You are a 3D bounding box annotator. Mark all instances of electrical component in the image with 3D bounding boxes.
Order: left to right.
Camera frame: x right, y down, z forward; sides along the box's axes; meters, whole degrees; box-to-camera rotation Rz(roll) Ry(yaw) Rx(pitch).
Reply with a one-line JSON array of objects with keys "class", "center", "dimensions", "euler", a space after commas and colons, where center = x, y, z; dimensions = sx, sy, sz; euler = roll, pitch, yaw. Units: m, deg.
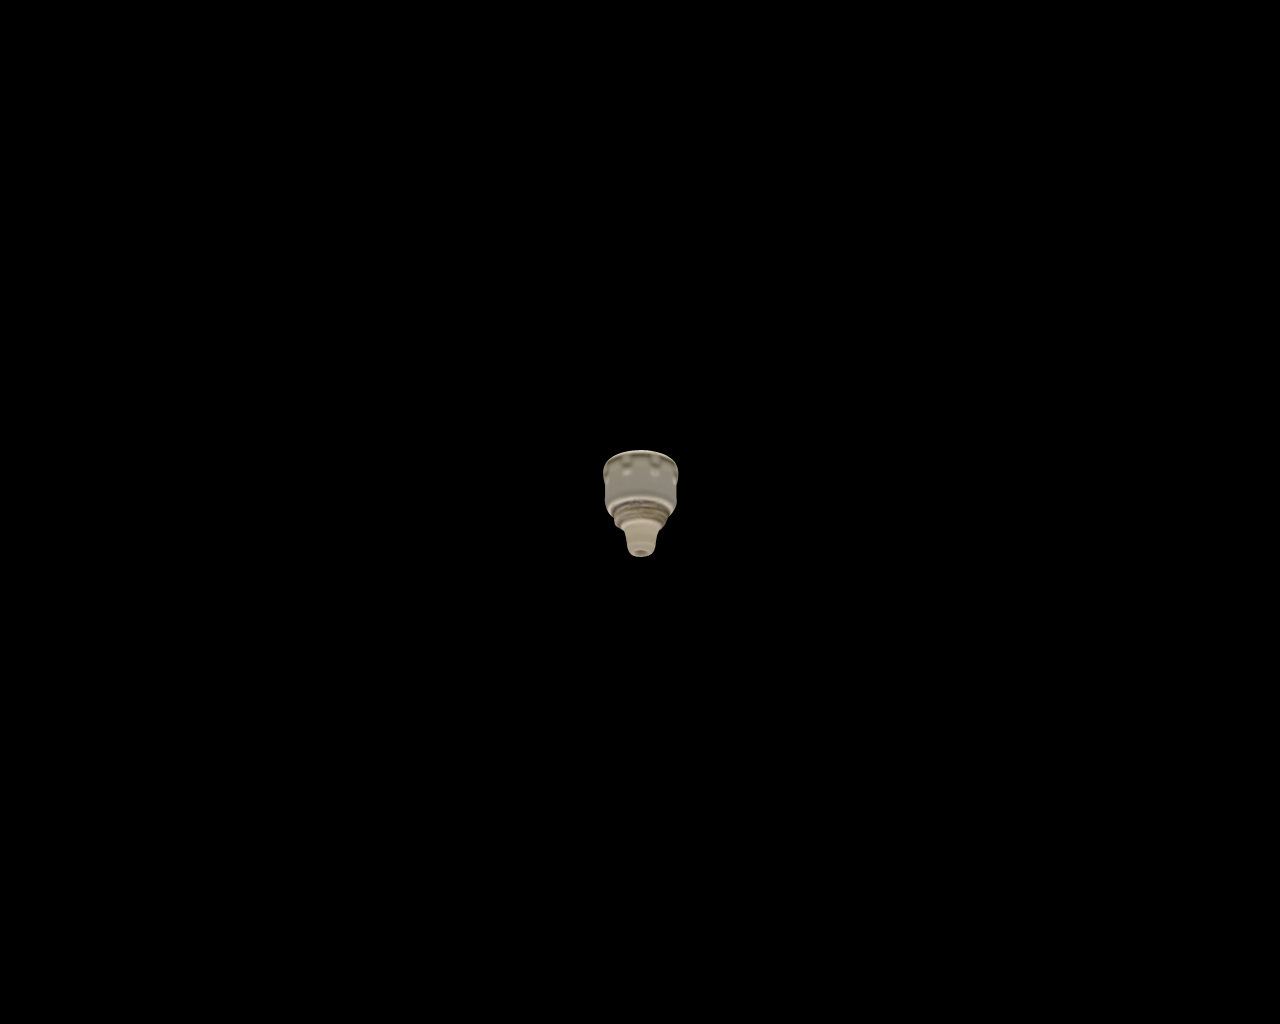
[{"class": "electrical component", "center": [0.001, -0.003, 0.650], "dimensions": [0.048, 0.062, 0.048], "euler": [0, -23, 0]}]
